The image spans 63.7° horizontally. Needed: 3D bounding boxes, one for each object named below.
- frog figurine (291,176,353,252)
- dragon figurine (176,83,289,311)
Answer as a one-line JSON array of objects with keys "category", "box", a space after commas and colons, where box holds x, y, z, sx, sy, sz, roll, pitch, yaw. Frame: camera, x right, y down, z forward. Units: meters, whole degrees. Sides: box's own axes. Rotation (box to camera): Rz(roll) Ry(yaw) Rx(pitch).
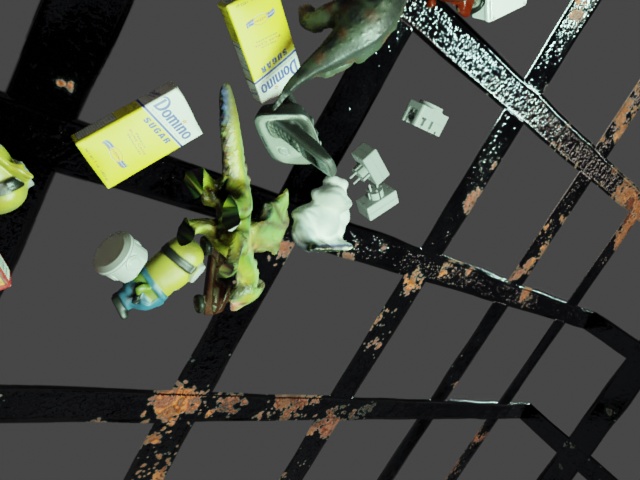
[{"category": "frog figurine", "box": [0.003, -0.055, 1.083, 0.137, 0.122, 0.160, 0, 81, -27]}, {"category": "dragon figurine", "box": [-0.133, -0.061, 0.959, 0.243, 0.122, 0.409, 2, 99, -65]}]
